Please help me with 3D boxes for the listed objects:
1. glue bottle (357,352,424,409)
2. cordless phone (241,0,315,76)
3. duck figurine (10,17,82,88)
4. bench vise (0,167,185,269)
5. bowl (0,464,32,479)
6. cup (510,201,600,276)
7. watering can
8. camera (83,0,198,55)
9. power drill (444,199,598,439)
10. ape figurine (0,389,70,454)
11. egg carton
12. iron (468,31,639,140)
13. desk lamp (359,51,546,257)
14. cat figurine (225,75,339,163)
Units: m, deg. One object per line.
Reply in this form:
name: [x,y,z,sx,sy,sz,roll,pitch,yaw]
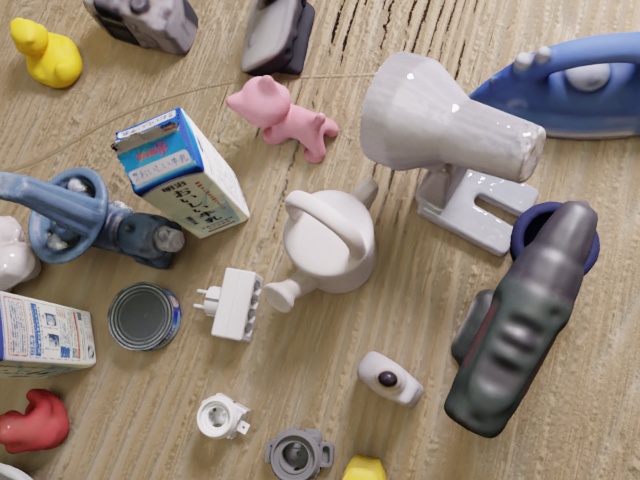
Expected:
glue bottle: [0.073,0.147,0.601,0.078,0.173,0.037,31,82,13]
cordless phone: [-0.068,-0.305,0.722,0.094,0.185,0.147,4,77,8]
duck figurine: [-0.392,-0.270,0.805,0.077,0.086,0.104,-44,75,-4]
bench vise: [-0.267,-0.038,0.664,0.207,0.220,0.121,-5,76,6]
bowl: [-0.377,0.339,0.662,0.167,0.075,0.167,-2,76,7]
cup: [0.254,0.025,0.649,0.091,0.095,0.118,9,78,9]
watering can: [0.008,0.003,0.634,0.100,0.194,0.173,14,79,10]
camera: [-0.241,-0.351,0.798,0.143,0.101,0.137,19,80,11]
power drill: [0.194,0.084,0.584,0.075,0.208,0.230,26,81,13]
ape figurine: [-0.349,0.220,0.678,0.076,0.092,0.078,38,84,14]
egg carton: [-0.445,0.039,0.746,0.150,0.069,0.107,-37,75,-3]
iron: [0.305,-0.196,0.672,0.258,0.141,0.118,-3,76,7]
desk lamp: [0.151,-0.093,0.629,0.203,0.214,0.118,29,82,13]
cat figurine: [-0.047,-0.161,0.720,0.127,0.118,0.067,21,80,12]
